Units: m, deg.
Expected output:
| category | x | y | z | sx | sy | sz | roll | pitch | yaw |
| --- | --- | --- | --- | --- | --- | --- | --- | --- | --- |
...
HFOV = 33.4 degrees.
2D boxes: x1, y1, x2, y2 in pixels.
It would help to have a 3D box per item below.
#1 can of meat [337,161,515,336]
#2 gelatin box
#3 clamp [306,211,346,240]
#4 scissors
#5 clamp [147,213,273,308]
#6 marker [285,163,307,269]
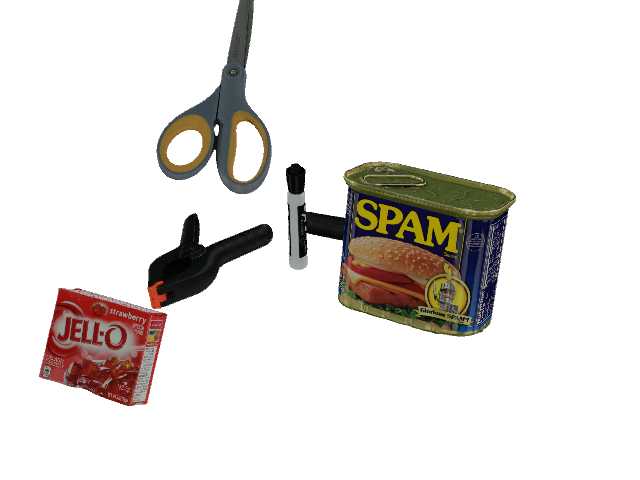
| category | x | y | z | sx | sy | sz | roll | pitch | yaw |
| --- | --- | --- | --- | --- | --- | --- | --- | --- | --- |
| can of meat | 0.062 | 0.005 | 0.656 | 0.102 | 0.084 | 0.057 | 15 | 23 | 26 |
| gelatin box | -0.170 | 0.081 | 0.829 | 0.089 | 0.073 | 0.030 | 14 | 1 | 22 |
| clamp | 0.088 | -0.004 | 1.267 | 0.210 | 0.036 | 0.164 | 36 | 41 | 25 |
| scissors | -0.087 | -0.121 | 0.841 | 0.096 | 0.202 | 0.016 | -9 | -30 | -4 |
| clamp | -0.132 | 0.021 | 1.220 | 0.120 | 0.039 | 0.171 | -2 | 33 | 25 |
| marker | -0.023 | -0.023 | 1.048 | 0.020 | 0.121 | 0.020 | 0 | 38 | 0 |
